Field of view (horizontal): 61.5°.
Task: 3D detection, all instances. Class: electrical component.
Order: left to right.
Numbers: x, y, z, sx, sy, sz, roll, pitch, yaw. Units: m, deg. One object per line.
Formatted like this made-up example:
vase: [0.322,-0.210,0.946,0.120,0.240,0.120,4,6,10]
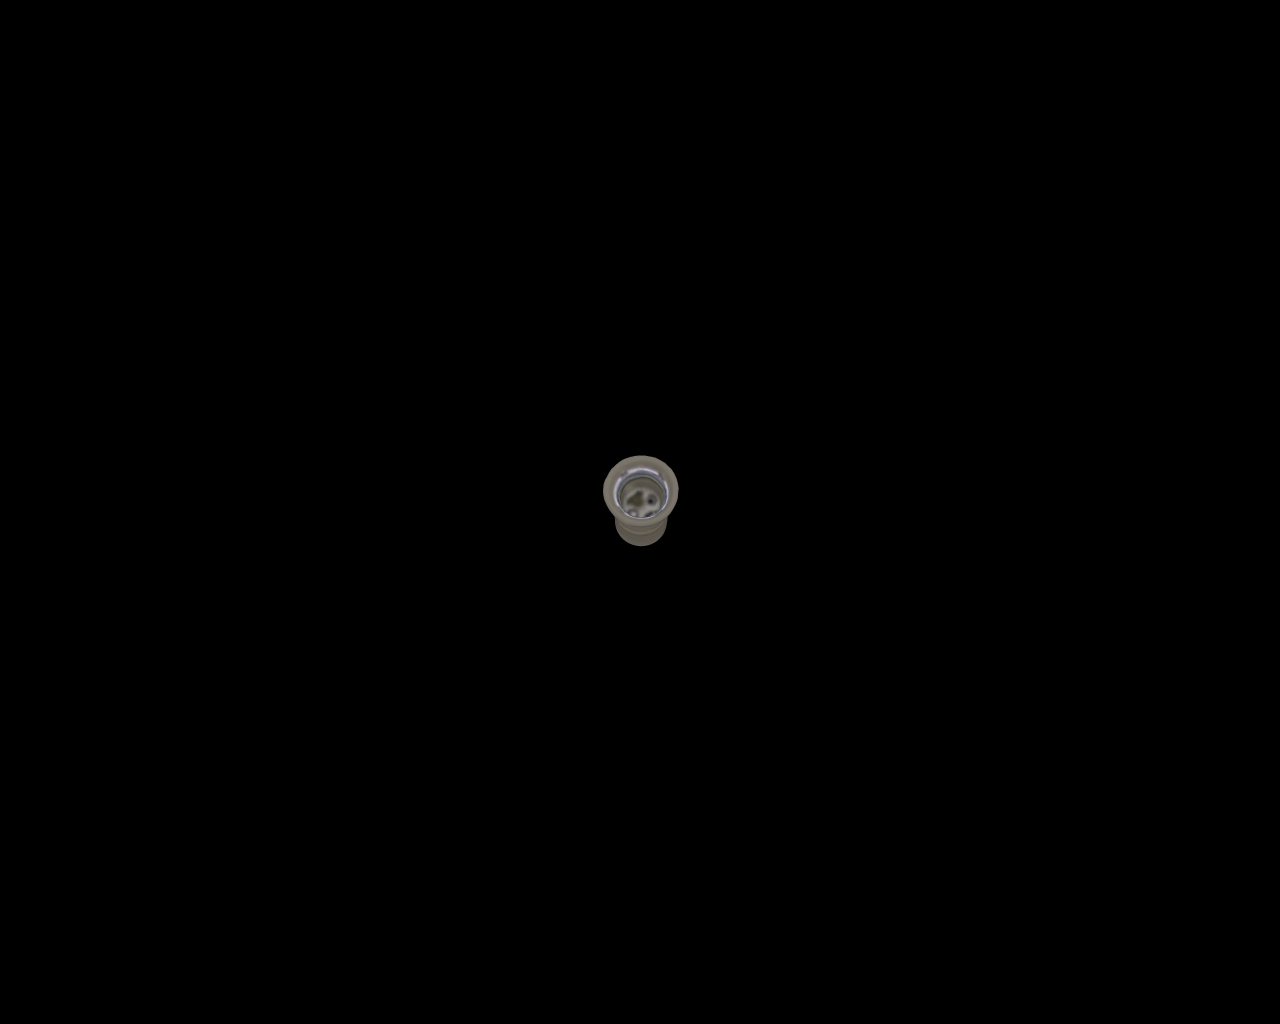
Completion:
electrical component: [0.001,-0.003,0.650,0.044,0.044,0.065,0,-19,0]
